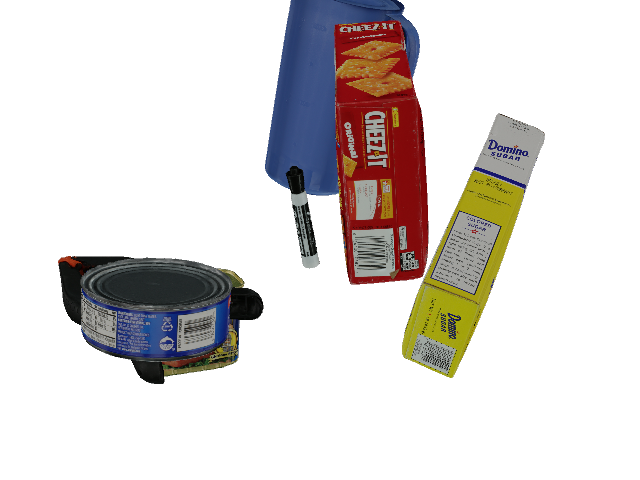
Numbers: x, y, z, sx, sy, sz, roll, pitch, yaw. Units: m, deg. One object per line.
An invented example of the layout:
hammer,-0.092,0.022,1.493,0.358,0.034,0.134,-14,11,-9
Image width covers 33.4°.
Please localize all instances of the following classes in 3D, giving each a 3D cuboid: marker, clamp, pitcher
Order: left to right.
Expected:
clamp,-0.131,0.046,0.822,0.120,0.039,0.172,-20,37,-40
marker,-0.019,-0.025,1.160,0.020,0.121,0.020,-8,29,4
pitcher,0.016,-0.177,1.264,0.145,0.243,0.149,8,23,-13

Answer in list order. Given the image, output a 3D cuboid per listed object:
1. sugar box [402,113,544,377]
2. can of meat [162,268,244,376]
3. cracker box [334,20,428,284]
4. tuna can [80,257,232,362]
sugar box,0.111,0.001,0.763,0.048,0.176,0.093,23,-37,10
can of meat,-0.126,0.078,1.021,0.101,0.084,0.058,-5,20,-25
cracker box,0.051,-0.085,0.939,0.072,0.164,0.213,-4,28,3
tuna can,-0.094,0.039,0.611,0.086,0.034,0.086,4,16,-1
